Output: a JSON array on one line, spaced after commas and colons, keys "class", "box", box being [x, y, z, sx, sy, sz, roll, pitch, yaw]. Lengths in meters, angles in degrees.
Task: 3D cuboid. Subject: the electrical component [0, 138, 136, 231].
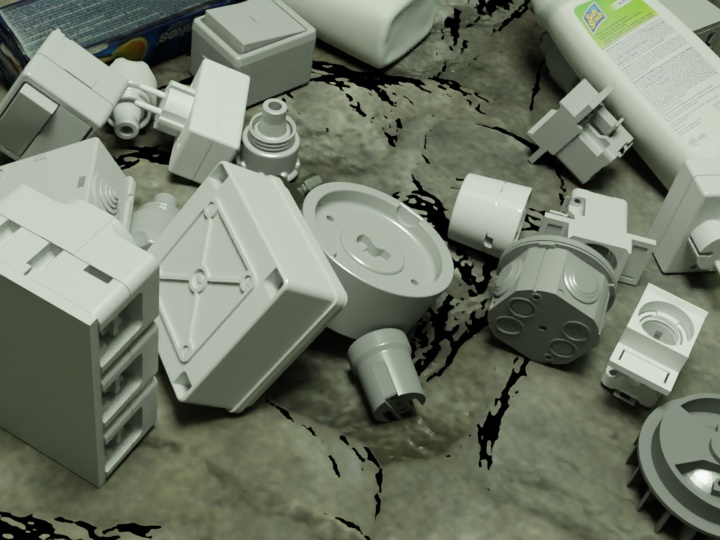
[{"class": "electrical component", "box": [-0.197, -0.031, 0.684, 0.100, 0.048, 0.099, -15, 47, 13]}]

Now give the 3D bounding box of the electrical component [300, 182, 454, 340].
[{"class": "electrical component", "box": [0.000, 0.000, 0.706, 0.108, 0.060, 0.108, 21, 35, -15]}]

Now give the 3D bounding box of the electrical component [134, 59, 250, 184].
[{"class": "electrical component", "box": [-0.127, -0.114, 0.786, 0.076, 0.047, 0.083, 20, 44, -19]}]

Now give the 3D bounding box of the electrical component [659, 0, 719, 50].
[{"class": "electrical component", "box": [0.241, -0.234, 0.976, 0.089, 0.061, 0.150, -24, 57, -30]}]

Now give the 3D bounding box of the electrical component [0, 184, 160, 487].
[{"class": "electrical component", "box": [-0.159, 0.036, 0.584, 0.089, 0.150, 0.061, 28, 49, 13]}]

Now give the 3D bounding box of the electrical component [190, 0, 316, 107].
[{"class": "electrical component", "box": [-0.080, -0.179, 0.860, 0.096, 0.061, 0.062, -28, 59, -32]}]

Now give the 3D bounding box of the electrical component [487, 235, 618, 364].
[{"class": "electrical component", "box": [0.126, 0.020, 0.709, 0.080, 0.080, 0.051, 19, 52, 6]}]

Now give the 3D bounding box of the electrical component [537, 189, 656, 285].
[{"class": "electrical component", "box": [0.169, -0.023, 0.783, 0.081, 0.042, 0.063, 15, 45, 1]}]

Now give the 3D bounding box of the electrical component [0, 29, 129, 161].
[{"class": "electrical component", "box": [-0.216, -0.106, 0.747, 0.062, 0.096, 0.061, 36, 44, -19]}]

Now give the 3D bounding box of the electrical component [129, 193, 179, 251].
[{"class": "electrical component", "box": [-0.136, -0.025, 0.719, 0.043, 0.043, 0.062, 9, 45, -4]}]

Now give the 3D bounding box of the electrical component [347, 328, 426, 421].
[{"class": "electrical component", "box": [0.017, 0.066, 0.671, 0.040, 0.040, 0.046, -9, 56, -19]}]

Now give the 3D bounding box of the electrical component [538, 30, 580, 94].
[{"class": "electrical component", "box": [0.181, -0.181, 0.930, 0.040, 0.040, 0.078, -17, 53, -25]}]

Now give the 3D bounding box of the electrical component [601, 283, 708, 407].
[{"class": "electrical component", "box": [0.190, 0.052, 0.703, 0.042, 0.063, 0.081, 29, 49, 13]}]

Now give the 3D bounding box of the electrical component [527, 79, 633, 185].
[{"class": "electrical component", "box": [0.174, -0.105, 0.841, 0.063, 0.081, 0.042, 48, 53, 1]}]

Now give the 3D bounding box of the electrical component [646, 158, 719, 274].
[{"class": "electrical component", "box": [0.253, -0.025, 0.773, 0.047, 0.083, 0.075, -2, 49, -14]}]

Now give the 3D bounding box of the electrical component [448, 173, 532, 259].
[{"class": "electrical component", "box": [0.093, -0.039, 0.773, 0.047, 0.055, 0.055, 18, 47, 10]}]

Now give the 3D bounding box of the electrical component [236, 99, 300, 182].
[{"class": "electrical component", "box": [-0.065, -0.096, 0.785, 0.048, 0.062, 0.048, 6, 47, -6]}]

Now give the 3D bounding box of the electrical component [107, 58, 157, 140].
[{"class": "electrical component", "box": [-0.174, -0.124, 0.802, 0.043, 0.043, 0.062, 1, 49, -11]}]

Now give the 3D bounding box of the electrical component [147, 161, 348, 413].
[{"class": "electrical component", "box": [-0.076, 0.011, 0.649, 0.056, 0.108, 0.108, 17, 34, -47]}]
